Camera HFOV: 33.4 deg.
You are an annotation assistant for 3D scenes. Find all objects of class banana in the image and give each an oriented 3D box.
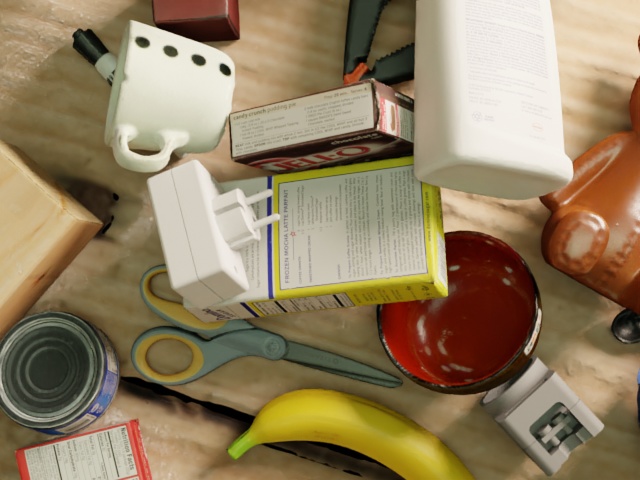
[{"bbox_3d":[0.037,0.150,0.760,0.198,0.037,0.070,18,106,3],"label":"banana"}]

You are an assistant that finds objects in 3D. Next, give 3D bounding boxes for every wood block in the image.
[{"bbox_3d":[-0.258,0.036,0.742,0.090,0.091,0.206,42,89,2],"label":"wood block"}]

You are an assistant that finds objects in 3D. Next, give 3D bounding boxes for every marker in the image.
[{"bbox_3d":[-0.136,-0.108,0.778,0.020,0.020,0.121,-44,88,0],"label":"marker"}]

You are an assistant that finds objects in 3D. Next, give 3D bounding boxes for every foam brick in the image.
[{"bbox_3d":[-0.087,-0.171,0.749,0.053,0.078,0.051,-3,90,1],"label":"foam brick"}]

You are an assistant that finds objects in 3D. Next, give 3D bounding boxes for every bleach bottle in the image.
[{"bbox_3d":[0.113,-0.158,0.709,0.102,0.068,0.251,9,75,-25],"label":"bleach bottle"}]

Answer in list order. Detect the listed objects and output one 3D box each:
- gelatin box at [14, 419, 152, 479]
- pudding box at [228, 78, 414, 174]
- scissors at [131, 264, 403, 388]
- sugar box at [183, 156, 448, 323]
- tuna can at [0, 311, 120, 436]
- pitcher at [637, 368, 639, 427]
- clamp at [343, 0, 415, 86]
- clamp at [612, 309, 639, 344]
[{"bbox_3d":[-0.166,0.174,0.766,0.089,0.030,0.073,-14,86,1],"label":"gelatin box"},{"bbox_3d":[0.008,-0.072,0.718,0.114,0.089,0.039,-11,81,28],"label":"pudding box"},{"bbox_3d":[-0.050,0.090,0.772,0.202,0.016,0.096,31,91,3],"label":"scissors"},{"bbox_3d":[-0.005,0.001,0.731,0.176,0.048,0.093,-7,68,16],"label":"sugar box"},{"bbox_3d":[-0.188,0.094,0.756,0.086,0.033,0.086,-2,74,7],"label":"tuna can"},{"bbox_3d":[0.348,0.112,0.702,0.243,0.145,0.149,-26,96,-2],"label":"pitcher"},{"bbox_3d":[0.096,-0.183,0.765,0.164,0.036,0.210,33,86,3],"label":"clamp"},{"bbox_3d":[0.292,0.033,0.717,0.171,0.120,0.039,-32,109,-3],"label":"clamp"}]
